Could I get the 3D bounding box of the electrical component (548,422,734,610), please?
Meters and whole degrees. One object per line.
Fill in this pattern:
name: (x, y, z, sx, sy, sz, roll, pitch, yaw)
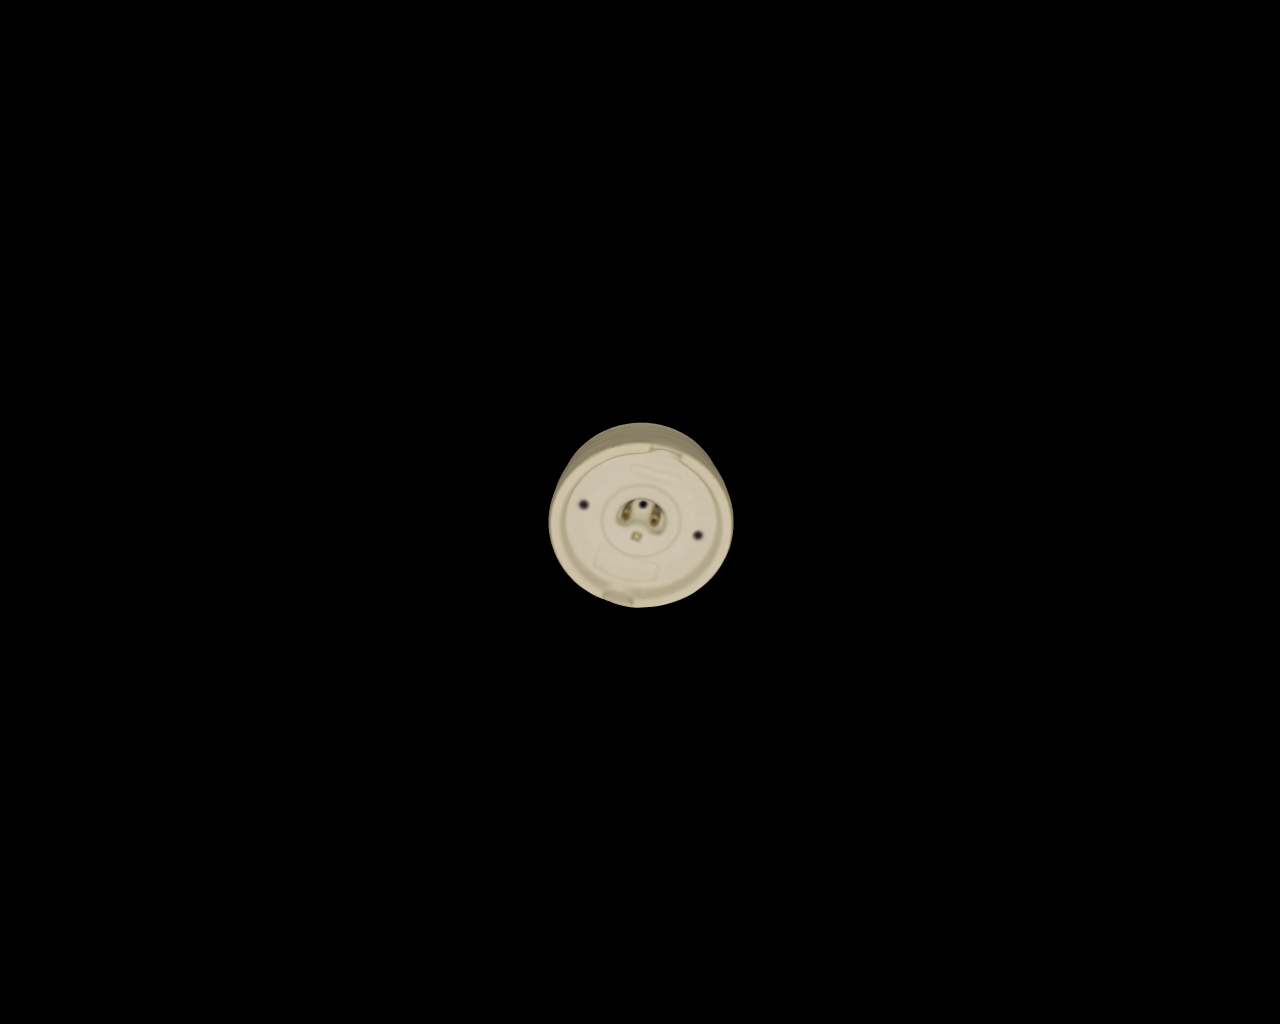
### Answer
electrical component: (0.001, -0.003, 0.650, 0.108, 0.108, 0.060, 0, 24, 0)
